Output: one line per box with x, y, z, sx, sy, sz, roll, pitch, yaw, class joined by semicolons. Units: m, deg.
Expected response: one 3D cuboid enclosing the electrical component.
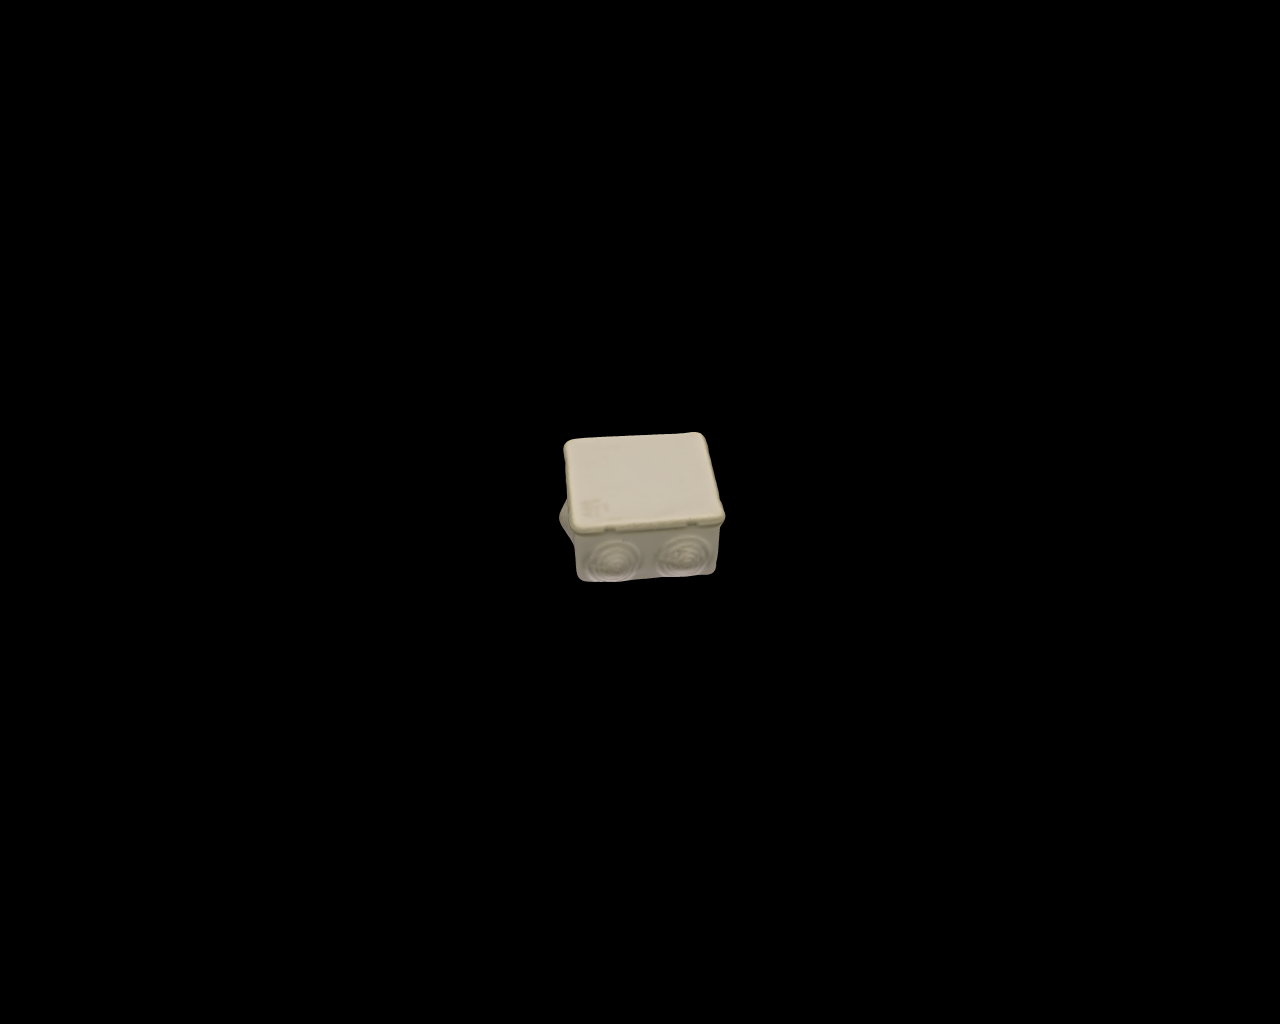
0.001;-0.003;0.650;0.100;0.048;0.100;-4;39;-4;electrical component
